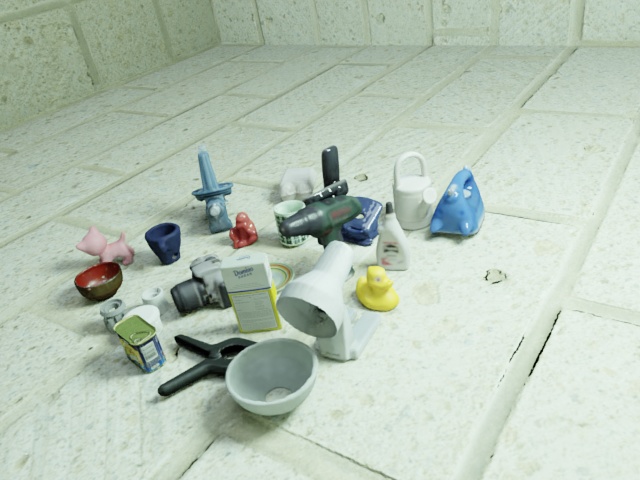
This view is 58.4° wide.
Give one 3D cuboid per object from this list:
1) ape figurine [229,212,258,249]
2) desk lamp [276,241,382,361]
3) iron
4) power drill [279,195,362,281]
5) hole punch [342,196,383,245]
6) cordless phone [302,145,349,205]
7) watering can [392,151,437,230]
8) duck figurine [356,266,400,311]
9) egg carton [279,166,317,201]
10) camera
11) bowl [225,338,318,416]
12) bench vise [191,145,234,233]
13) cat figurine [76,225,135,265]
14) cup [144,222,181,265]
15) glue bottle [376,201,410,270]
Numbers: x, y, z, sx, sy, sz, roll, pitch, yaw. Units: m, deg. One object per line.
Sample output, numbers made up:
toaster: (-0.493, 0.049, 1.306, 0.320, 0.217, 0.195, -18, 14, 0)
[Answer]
ape figurine: (-0.201, -0.031, 1.510, 0.077, 0.092, 0.076, 12, 37, 32)
desk lamp: (0.020, 0.123, 1.074, 0.117, 0.214, 0.204, 9, 35, 28)
iron: (0.356, -0.116, 1.444, 0.118, 0.142, 0.259, 6, 34, 25)
power drill: (0.012, 0.005, 1.277, 0.075, 0.209, 0.230, 18, 41, 38)
hole punch: (0.102, -0.050, 1.456, 0.108, 0.091, 0.101, 15, 39, 35)
cordless phone: (0.004, -0.161, 1.575, 0.148, 0.185, 0.093, -30, 37, -30)
watering can: (0.238, -0.129, 1.448, 0.101, 0.194, 0.172, -32, 37, -32)
duck figurine: (0.119, 0.094, 1.219, 0.078, 0.086, 0.104, -32, 37, -32)
egg carton: (-0.065, -0.167, 1.717, 0.107, 0.069, 0.150, -4, 31, 9)
camera: (-0.274, 0.098, 1.308, 0.137, 0.101, 0.142, -22, 33, -20)
bowl: (-0.080, 0.255, 1.019, 0.167, 0.075, 0.167, -7, 31, 5)
bench vise: (-0.292, -0.146, 1.600, 0.122, 0.220, 0.206, -23, 33, -21)
cat figurine: (-0.569, 0.014, 1.513, 0.128, 0.118, 0.067, -15, 31, -9)
cup: (-0.395, 0.021, 1.475, 0.092, 0.095, 0.117, -14, 31, -7)
glue bottle: (0.161, -0.011, 1.294, 0.078, 0.173, 0.037, -1, 32, 15)
